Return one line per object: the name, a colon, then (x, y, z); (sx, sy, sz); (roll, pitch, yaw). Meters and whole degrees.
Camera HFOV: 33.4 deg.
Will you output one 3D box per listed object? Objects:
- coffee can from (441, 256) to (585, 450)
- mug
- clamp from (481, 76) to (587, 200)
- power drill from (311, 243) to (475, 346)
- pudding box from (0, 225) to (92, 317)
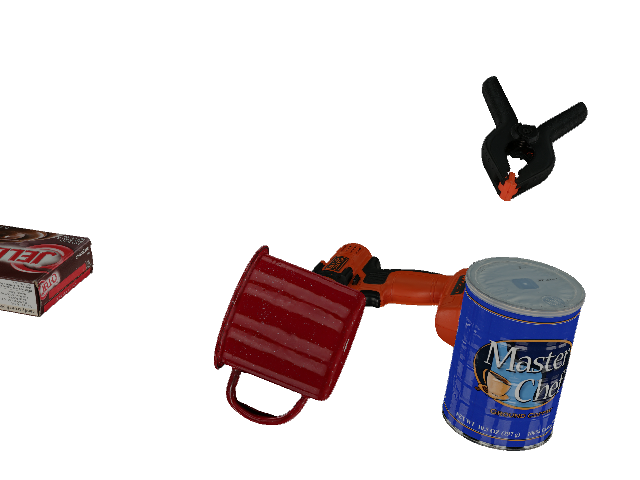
coffee can: (0.169, 0.099, 0.946); (0.103, 0.140, 0.103); (6, 24, -3)
mug: (-0.023, 0.072, 0.742); (0.081, 0.117, 0.093); (21, -10, 7)
clamp: (0.213, -0.116, 1.168); (0.120, 0.039, 0.171); (21, 49, 17)
power drill: (0.071, 0.065, 1.140); (0.188, 0.057, 0.184); (9, 30, 21)
pudding box: (-0.264, 0.023, 0.906); (0.114, 0.039, 0.090); (6, 24, 17)
